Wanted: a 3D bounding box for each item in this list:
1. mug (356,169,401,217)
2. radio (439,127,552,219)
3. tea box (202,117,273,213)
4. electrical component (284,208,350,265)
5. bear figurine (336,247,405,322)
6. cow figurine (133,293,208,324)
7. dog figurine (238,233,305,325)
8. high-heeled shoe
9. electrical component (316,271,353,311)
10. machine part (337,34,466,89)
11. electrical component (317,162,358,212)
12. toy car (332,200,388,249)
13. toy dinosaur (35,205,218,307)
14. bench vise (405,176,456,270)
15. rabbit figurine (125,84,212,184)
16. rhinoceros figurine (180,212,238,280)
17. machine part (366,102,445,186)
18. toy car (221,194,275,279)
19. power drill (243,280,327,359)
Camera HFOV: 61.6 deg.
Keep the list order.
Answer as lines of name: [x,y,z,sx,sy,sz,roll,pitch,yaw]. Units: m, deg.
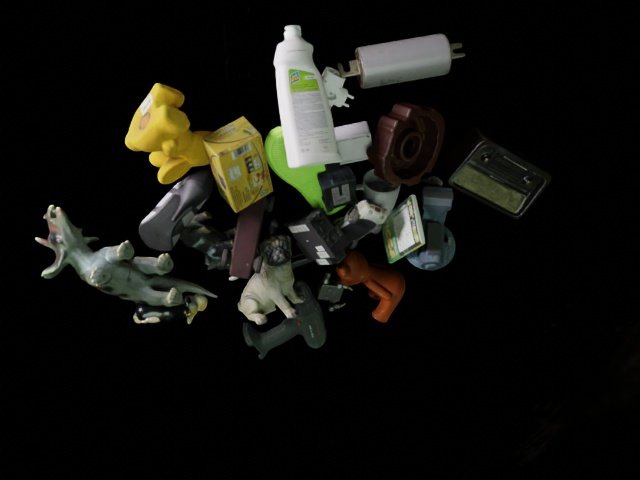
mug: [0.121,-0.092,1.191,0.110,0.081,0.107,-11,139,-10]
radio: [0.396,-0.149,1.206,0.229,0.073,0.131,21,120,-25]
tea box: [-0.158,-0.144,1.055,0.098,0.068,0.169,-32,150,-18]
electrical component: [-0.002,-0.004,1.192,0.058,0.115,0.134,-46,113,-26]
bear figurine: [0.106,0.101,1.311,0.196,0.120,0.132,19,125,-22]
cow figurine: [-0.353,0.161,1.277,0.167,0.098,0.068,1,120,-12]
dog figurine: [-0.131,0.080,1.231,0.172,0.121,0.190,-14,108,6]
high-heeled shoe: [-0.302,-0.066,1.138,0.086,0.145,0.249,38,148,-19]
electrical component: [0.034,0.131,1.364,0.078,0.045,0.102,11,123,-21]
machine part: [0.155,-0.336,1.014,0.243,0.079,0.079,-11,128,-4]
electrical component: [0.036,-0.120,1.103,0.075,0.048,0.119,-16,141,-8]
toy car: [0.077,-0.032,1.200,0.073,0.056,0.202,22,155,-17]
toy dinosaur: [-0.433,0.076,1.184,0.192,0.131,0.404,0,154,39]
bench vise: [0.245,-0.021,1.234,0.129,0.223,0.240,-6,158,-1]
rabbit figurine: [-0.268,-0.184,1.026,0.173,0.122,0.162,17,118,-45]
rhinoceros figurine: [-0.229,0.021,1.210,0.112,0.073,0.190,-40,124,17]
machine part: [0.177,-0.195,1.098,0.179,0.056,0.179,-21,128,-30]
toy car: [-0.154,-0.019,1.149,0.089,0.053,0.202,10,85,-9]
power drill: [-0.092,0.212,1.387,0.207,0.086,0.231,-27,130,0]
